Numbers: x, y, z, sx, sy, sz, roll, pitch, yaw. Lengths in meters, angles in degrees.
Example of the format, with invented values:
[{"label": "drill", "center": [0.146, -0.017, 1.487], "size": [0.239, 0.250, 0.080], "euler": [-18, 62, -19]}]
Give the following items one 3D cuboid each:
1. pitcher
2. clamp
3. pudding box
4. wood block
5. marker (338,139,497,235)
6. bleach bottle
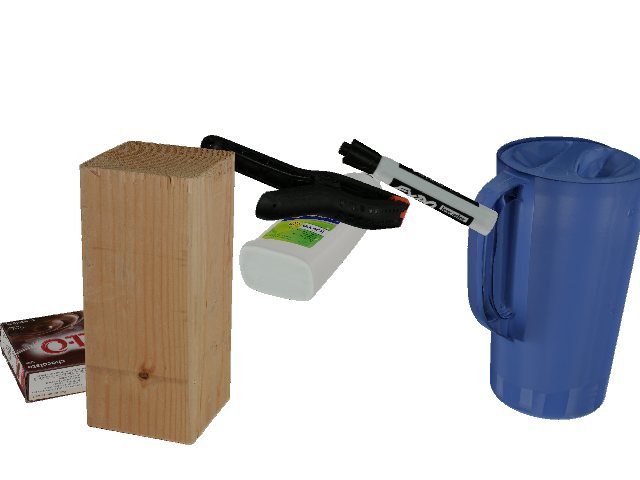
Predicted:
[{"label": "pitcher", "center": [0.207, 0.036, 0.960], "size": [0.149, 0.243, 0.145], "euler": [6, 22, 10]}, {"label": "clamp", "center": [-0.001, -0.042, 1.017], "size": [0.209, 0.036, 0.165], "euler": [14, 19, -24]}, {"label": "pudding box", "center": [-0.230, 0.104, 0.989], "size": [0.113, 0.039, 0.090], "euler": [-10, 29, -27]}, {"label": "wood block", "center": [-0.122, 0.037, 0.811], "size": [0.091, 0.206, 0.090], "euler": [8, 19, 13]}, {"label": "marker", "center": [0.068, -0.038, 0.751], "size": [0.121, 0.020, 0.020], "euler": [27, -3, -7]}, {"label": "bleach bottle", "center": [0.004, -0.021, 1.327], "size": [0.103, 0.068, 0.250], "euler": [13, 36, 23]}]
